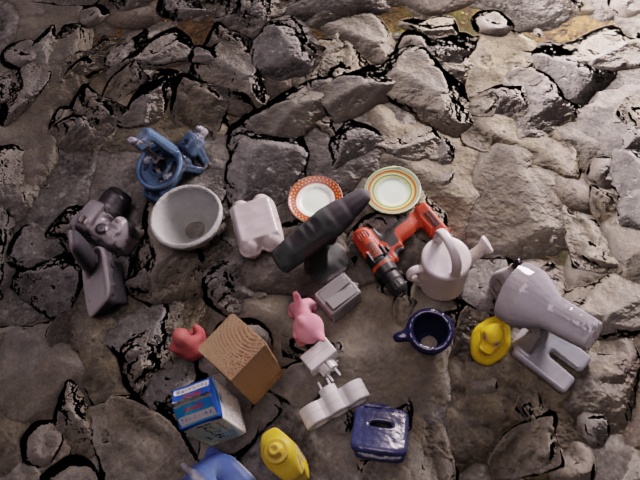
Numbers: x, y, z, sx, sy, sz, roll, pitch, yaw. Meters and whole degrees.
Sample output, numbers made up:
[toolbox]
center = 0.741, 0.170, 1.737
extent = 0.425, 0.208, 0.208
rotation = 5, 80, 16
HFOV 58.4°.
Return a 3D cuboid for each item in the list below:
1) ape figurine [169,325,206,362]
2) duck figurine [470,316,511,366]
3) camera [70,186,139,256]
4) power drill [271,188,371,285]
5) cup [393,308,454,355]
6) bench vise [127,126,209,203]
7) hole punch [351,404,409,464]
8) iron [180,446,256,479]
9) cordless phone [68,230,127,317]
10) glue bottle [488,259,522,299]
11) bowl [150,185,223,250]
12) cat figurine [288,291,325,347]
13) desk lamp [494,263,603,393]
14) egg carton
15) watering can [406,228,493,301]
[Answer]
[ape figurine]
center = -0.277, 0.208, 1.183
extent = 0.078, 0.092, 0.076
rotation = -21, 63, -5
[duck figurine]
center = 0.342, 0.190, 1.132
extent = 0.077, 0.086, 0.105
rotation = 28, 69, 19
[camera]
center = -0.490, -0.055, 1.334
extent = 0.143, 0.101, 0.137
rotation = 20, 67, 15
[power drill]
center = 0.011, 0.004, 1.192
extent = 0.230, 0.209, 0.075
rotation = -34, 65, -11
[cup]
center = 0.203, 0.196, 1.139
extent = 0.117, 0.095, 0.091
rotation = -11, 62, 0
[bench vise]
center = -0.361, -0.212, 1.333
extent = 0.121, 0.220, 0.207
rotation = 20, 67, 16
[hole punch]
center = 0.110, 0.357, 1.069
extent = 0.108, 0.091, 0.101
rotation = 3, 64, 8
[iron]
center = -0.146, 0.478, 1.004
extent = 0.257, 0.141, 0.119
rotation = 35, 72, 21
[cordless phone]
center = -0.493, 0.070, 1.223
extent = 0.094, 0.185, 0.147
rotation = -21, 63, -5
[glue bottle]
center = 0.378, 0.079, 1.136
extent = 0.037, 0.173, 0.078
rotation = -21, 63, -5
[bowl]
center = -0.300, -0.040, 1.322
extent = 0.167, 0.075, 0.167
rotation = -2, 63, 5
[cat figurine]
center = -0.030, 0.164, 1.166
extent = 0.067, 0.118, 0.127
rotation = -19, 63, -4
[desk lamp]
center = 0.423, 0.160, 1.068
extent = 0.202, 0.214, 0.118
rotation = 39, 73, 22
[egg carton]
center = -0.143, -0.032, 1.304
extent = 0.107, 0.069, 0.150
rotation = -18, 63, -3
[watering can]
center = 0.260, 0.039, 1.157
extent = 0.173, 0.194, 0.100
rotation = -38, 65, -13
